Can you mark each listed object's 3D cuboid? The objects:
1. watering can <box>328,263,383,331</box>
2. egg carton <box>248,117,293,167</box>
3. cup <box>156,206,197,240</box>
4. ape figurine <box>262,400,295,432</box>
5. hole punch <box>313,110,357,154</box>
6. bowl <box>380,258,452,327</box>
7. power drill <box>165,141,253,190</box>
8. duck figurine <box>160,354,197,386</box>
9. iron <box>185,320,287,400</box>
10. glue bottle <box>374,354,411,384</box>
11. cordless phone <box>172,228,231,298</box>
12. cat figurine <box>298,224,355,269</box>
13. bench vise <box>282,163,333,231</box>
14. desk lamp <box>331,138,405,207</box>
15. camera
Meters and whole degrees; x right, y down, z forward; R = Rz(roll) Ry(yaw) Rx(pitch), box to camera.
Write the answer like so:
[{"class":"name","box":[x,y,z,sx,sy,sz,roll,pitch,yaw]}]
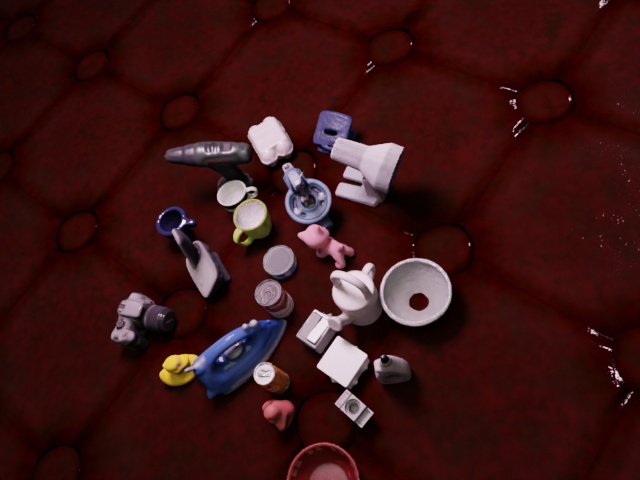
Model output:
[{"class":"watering can","box":[0.078,0.129,1.320,0.100,0.194,0.173,1,65,18]},{"class":"egg carton","box":[-0.143,-0.288,1.669,0.107,0.069,0.150,-31,59,1]},{"class":"cup","box":[-0.384,-0.034,1.604,0.117,0.095,0.092,0,65,18]},{"class":"ape figurine","box":[-0.100,0.395,1.303,0.076,0.092,0.077,-26,60,4]},{"class":"hole punch","box":[0.040,-0.297,1.604,0.108,0.091,0.101,17,71,24]},{"class":"bowl","box":[0.227,0.132,1.342,0.167,0.075,0.167,-7,63,14]},{"class":"power drill","box":[-0.283,-0.200,1.589,0.229,0.209,0.075,-9,62,13]},{"class":"duck figurine","box":[-0.359,0.317,1.426,0.104,0.086,0.077,-27,60,3]},{"class":"iron","box":[-0.202,0.257,1.374,0.258,0.142,0.118,-40,60,-5]},{"class":"glue bottle","box":[0.149,0.274,1.237,0.078,0.173,0.037,-15,61,10]},{"class":"cordless phone","box":[-0.322,0.056,1.487,0.094,0.185,0.147,-38,60,-3]},{"class":"cat figurine","box":[0.013,0.005,1.446,0.127,0.118,0.067,25,74,27]},{"class":"bench vise","box":[-0.060,-0.127,1.476,0.206,0.220,0.121,38,80,29]},{"class":"desk lamp","box":[0.119,-0.173,1.446,0.202,0.214,0.118,16,70,24]},{"class":"camera","box":[-0.460,0.214,1.500,0.136,0.101,0.143,8,67,21]}]
